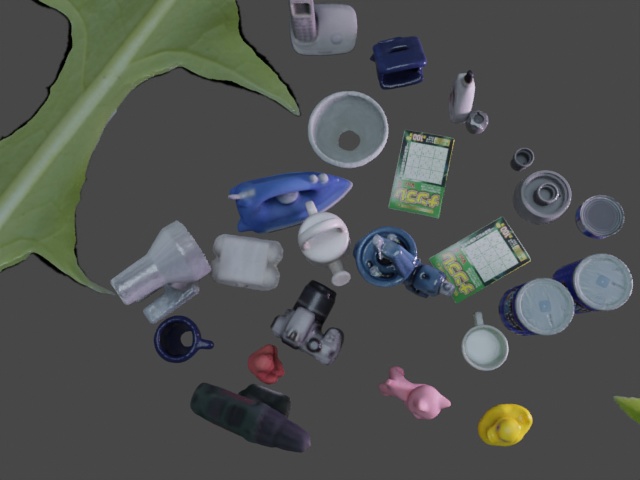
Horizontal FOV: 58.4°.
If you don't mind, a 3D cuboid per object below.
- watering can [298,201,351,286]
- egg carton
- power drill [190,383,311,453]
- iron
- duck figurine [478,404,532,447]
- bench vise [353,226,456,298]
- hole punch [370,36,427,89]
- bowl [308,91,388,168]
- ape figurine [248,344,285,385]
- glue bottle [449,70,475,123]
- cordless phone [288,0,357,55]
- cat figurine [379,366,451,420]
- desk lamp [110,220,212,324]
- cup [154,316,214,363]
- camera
[{"bbox_3d":[0.012,0.003,1.114,0.101,0.194,0.172,-45,80,-4],"label":"watering can"},{"bbox_3d":[-0.151,0.047,1.183,0.150,0.069,0.107,7,81,6],"label":"egg carton"},{"bbox_3d":[-0.116,0.323,1.062,0.229,0.208,0.076,17,82,7],"label":"power drill"},{"bbox_3d":[-0.061,-0.099,1.164,0.258,0.141,0.118,-15,79,2],"label":"iron"},{"bbox_3d":[0.355,0.354,1.082,0.104,0.086,0.077,-23,79,0],"label":"duck figurine"},{"bbox_3d":[0.162,0.035,1.084,0.207,0.220,0.121,10,81,6],"label":"bench vise"},{"bbox_3d":[0.166,-0.388,1.222,0.108,0.091,0.101,-12,79,3],"label":"hole punch"},{"bbox_3d":[0.059,-0.223,1.210,0.167,0.075,0.167,-1,80,4],"label":"bowl"},{"bbox_3d":[-0.109,0.245,1.134,0.076,0.092,0.078,15,82,7],"label":"ape figurine"},{"bbox_3d":[0.289,-0.300,1.156,0.037,0.173,0.078,-4,80,4],"label":"glue bottle"},{"bbox_3d":[0.003,-0.469,1.201,0.147,0.185,0.094,-3,80,4],"label":"cordless phone"},{"bbox_3d":[0.178,0.297,1.090,0.127,0.118,0.067,29,84,9],"label":"cat figurine"},{"bbox_3d":[-0.303,0.069,1.117,0.203,0.213,0.118,-38,79,-2],"label":"desk lamp"},{"bbox_3d":[-0.262,0.202,1.152,0.117,0.095,0.092,8,81,6],"label":"cup"},{"bbox_3d":[-0.010,0.158,1.137,0.143,0.101,0.137,28,83,9],"label":"camera"}]
